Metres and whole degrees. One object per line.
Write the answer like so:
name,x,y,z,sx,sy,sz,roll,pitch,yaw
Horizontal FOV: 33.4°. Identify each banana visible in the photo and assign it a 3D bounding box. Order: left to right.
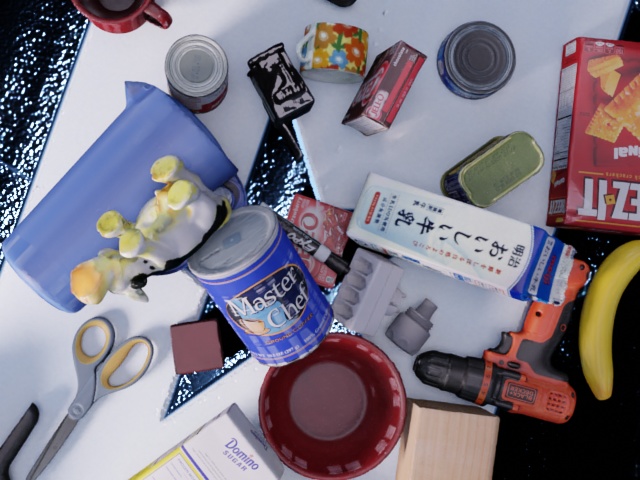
banana,0.329,0.079,1.201,0.070,0.037,0.198,25,95,34

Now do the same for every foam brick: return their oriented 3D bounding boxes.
foam brick,-0.131,0.113,1.148,0.051,0.078,0.053,-7,89,-4

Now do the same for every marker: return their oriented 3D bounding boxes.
marker,-0.018,0.000,1.159,0.121,0.020,0.020,35,86,-2

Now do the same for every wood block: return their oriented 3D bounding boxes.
wood block,0.130,0.284,1.161,0.090,0.091,0.206,8,87,-5

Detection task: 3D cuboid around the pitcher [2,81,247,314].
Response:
pitcher,-0.205,-0.033,1.125,0.243,0.145,0.149,-45,61,-1

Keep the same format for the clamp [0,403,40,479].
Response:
clamp,-0.356,0.251,1.144,0.120,0.039,0.171,-6,91,-1

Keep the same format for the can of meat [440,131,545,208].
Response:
can of meat,0.191,-0.075,1.179,0.102,0.084,0.057,-35,92,-5

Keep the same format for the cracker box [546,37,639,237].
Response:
cracker box,0.352,-0.113,1.201,0.164,0.072,0.214,6,89,-5

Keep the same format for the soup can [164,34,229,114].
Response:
soup can,-0.132,-0.177,1.143,0.068,0.102,0.068,0,87,-6

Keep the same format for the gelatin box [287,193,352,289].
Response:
gelatin box,-0.008,0.002,1.185,0.073,0.030,0.089,19,86,-4

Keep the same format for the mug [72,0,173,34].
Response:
mug,-0.210,-0.263,1.148,0.117,0.081,0.093,29,86,-4

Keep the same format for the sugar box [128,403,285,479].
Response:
sugar box,-0.133,0.261,1.136,0.176,0.048,0.093,-36,93,11

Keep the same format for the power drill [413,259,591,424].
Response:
power drill,0.212,0.097,1.192,0.184,0.057,0.187,16,89,-3

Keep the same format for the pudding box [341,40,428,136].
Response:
pudding box,0.068,-0.162,1.155,0.039,0.113,0.090,29,86,-7

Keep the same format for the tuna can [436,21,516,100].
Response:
tuna can,0.177,-0.203,1.206,0.086,0.034,0.086,0,89,-6

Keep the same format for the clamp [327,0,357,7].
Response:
clamp,-0.064,-0.342,1.186,0.210,0.036,0.164,-1,88,-5

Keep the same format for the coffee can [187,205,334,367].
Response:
coffee can,-0.060,0.049,1.114,0.102,0.103,0.140,-34,124,-5

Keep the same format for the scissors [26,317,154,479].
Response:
scissors,-0.271,0.166,1.162,0.201,0.016,0.096,-41,89,-7

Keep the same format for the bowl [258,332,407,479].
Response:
bowl,0.012,0.180,1.170,0.162,0.055,0.162,0,88,-5
